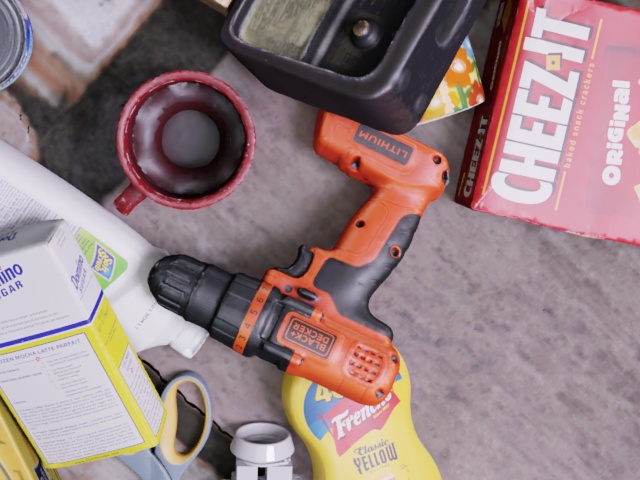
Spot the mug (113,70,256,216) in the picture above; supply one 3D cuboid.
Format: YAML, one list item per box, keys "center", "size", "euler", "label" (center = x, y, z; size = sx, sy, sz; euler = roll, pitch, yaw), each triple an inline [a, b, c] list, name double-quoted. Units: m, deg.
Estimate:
- center: [-0.100, -0.062, 0.749]
  size: [0.093, 0.081, 0.117]
  euler: [41, 92, -8]
  label: "mug"

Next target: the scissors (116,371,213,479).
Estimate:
- center: [-0.136, 0.193, 0.813]
  size: [0.096, 0.016, 0.202]
  euler: [14, 96, -4]
  label: "scissors"

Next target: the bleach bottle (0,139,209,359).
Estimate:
- center: [-0.194, 0.012, 0.763]
  size: [0.250, 0.068, 0.103]
  euler: [35, 100, -11]
  label: "bleach bottle"

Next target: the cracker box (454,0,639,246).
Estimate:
- center: [0.223, -0.081, 0.775]
  size: [0.213, 0.072, 0.164]
  euler: [12, 96, -5]
  label: "cracker box"

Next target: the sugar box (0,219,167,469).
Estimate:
- center: [-0.183, 0.075, 0.737]
  size: [0.093, 0.048, 0.176]
  euler: [-14, 116, 13]
  label: "sugar box"

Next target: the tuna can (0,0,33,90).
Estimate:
- center: [-0.247, -0.144, 0.753]
  size: [0.086, 0.034, 0.086]
  euler: [-1, 97, -4]
  label: "tuna can"

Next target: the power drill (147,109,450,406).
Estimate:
- center: [-0.005, 0.001, 0.749]
  size: [0.184, 0.057, 0.187]
  euler: [26, 77, 0]
  label: "power drill"

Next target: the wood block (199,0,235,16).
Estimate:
- center: [-0.050, -0.266, 0.724]
  size: [0.090, 0.090, 0.206]
  euler: [30, 95, -7]
  label: "wood block"

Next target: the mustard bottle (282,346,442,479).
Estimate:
- center: [0.024, 0.125, 0.793]
  size: [0.096, 0.058, 0.191]
  euler: [-19, 97, -14]
  label: "mustard bottle"
